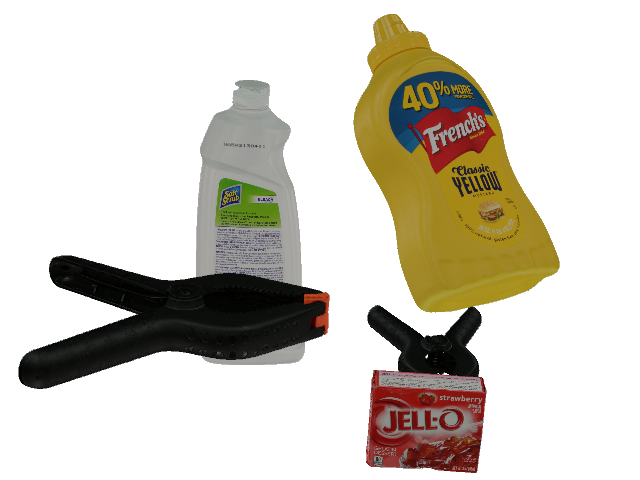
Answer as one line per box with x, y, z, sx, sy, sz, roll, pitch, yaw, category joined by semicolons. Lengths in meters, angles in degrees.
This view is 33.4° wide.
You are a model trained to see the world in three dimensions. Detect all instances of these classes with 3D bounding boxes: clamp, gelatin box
0.124;0.111;1.073;0.120;0.039;0.171;-9;30;-9;clamp
-0.101;0.047;0.746;0.209;0.036;0.165;-3;25;-13;clamp
0.082;0.143;0.839;0.089;0.073;0.030;3;21;2;gelatin box

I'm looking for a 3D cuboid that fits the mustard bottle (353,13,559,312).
0.072;-0.055;0.661;0.096;0.192;0.058;-10;-19;-29;mustard bottle

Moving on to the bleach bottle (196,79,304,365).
-0.058;-0.015;0.940;0.102;0.251;0.068;0;22;-11;bleach bottle
